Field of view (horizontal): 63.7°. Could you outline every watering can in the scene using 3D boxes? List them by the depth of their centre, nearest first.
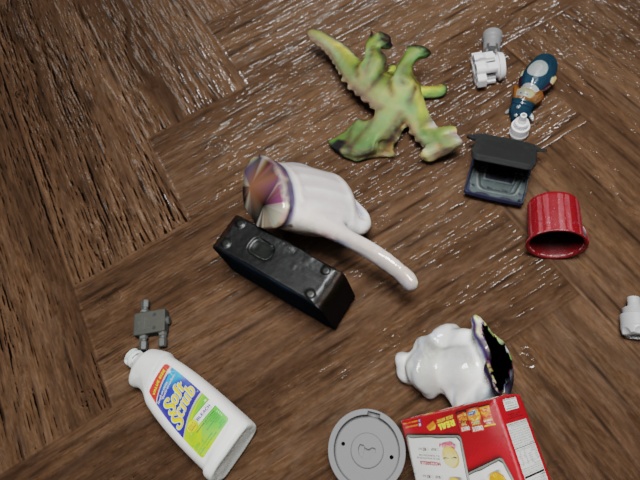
[{"bbox_3d":[0.003,-0.043,0.848,0.354,0.224,0.102,53,125,44],"label":"watering can"}]

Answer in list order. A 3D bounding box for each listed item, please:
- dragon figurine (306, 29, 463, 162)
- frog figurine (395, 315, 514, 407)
[{"bbox_3d":[0.099,-0.273,1.024,0.413,0.120,0.245,25,77,22],"label":"dragon figurine"},{"bbox_3d":[0.199,0.196,0.769,0.157,0.122,0.139,-32,65,34],"label":"frog figurine"}]
